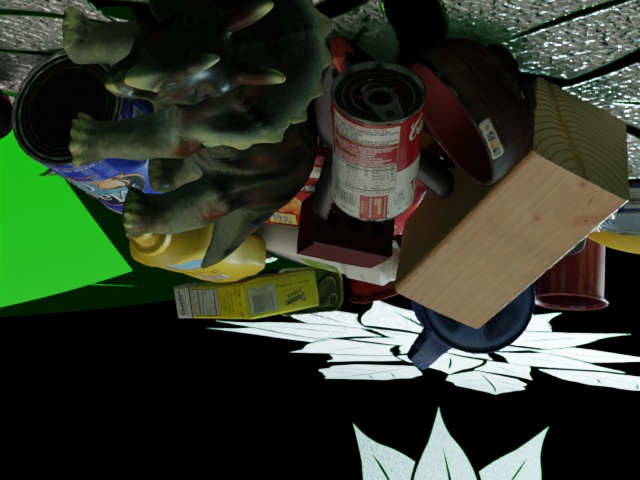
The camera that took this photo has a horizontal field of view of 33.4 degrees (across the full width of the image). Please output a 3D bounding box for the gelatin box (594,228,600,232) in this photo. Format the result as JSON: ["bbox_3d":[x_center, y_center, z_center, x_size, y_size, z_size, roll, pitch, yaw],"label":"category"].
[{"bbox_3d":[0.253,-0.032,1.129,0.073,0.030,0.089,-2,164,23],"label":"gelatin box"}]

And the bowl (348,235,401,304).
[{"bbox_3d":[0.093,0.009,1.213,0.162,0.055,0.162,-27,-169,6],"label":"bowl"}]

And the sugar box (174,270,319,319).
[{"bbox_3d":[-0.087,0.064,1.211,0.093,0.048,0.177,-8,179,-32],"label":"sugar box"}]

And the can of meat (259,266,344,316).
[{"bbox_3d":[-0.036,0.062,1.312,0.101,0.057,0.084,-3,180,-35],"label":"can of meat"}]

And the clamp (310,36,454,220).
[{"bbox_3d":[0.045,-0.085,0.850,0.120,0.039,0.171,-8,136,1],"label":"clamp"}]

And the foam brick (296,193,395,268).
[{"bbox_3d":[0.024,-0.009,0.970,0.078,0.053,0.051,11,164,-18],"label":"foam brick"}]

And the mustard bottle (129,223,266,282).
[{"bbox_3d":[-0.132,0.004,1.054,0.096,0.058,0.191,-1,172,21],"label":"mustard bottle"}]

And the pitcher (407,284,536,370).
[{"bbox_3d":[0.172,0.081,1.342,0.149,0.145,0.243,-6,176,-2],"label":"pitcher"}]

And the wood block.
[{"bbox_3d":[0.155,-0.024,0.892,0.090,0.090,0.206,25,138,-14],"label":"wood block"}]

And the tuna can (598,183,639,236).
[{"bbox_3d":[0.327,-0.031,1.094,0.086,0.034,0.086,6,166,1],"label":"tuna can"}]

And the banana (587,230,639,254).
[{"bbox_3d":[0.382,-0.013,1.150,0.069,0.037,0.198,46,145,-22],"label":"banana"}]

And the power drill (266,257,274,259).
[{"bbox_3d":[0.021,0.005,1.326,0.187,0.057,0.185,16,167,-26],"label":"power drill"}]

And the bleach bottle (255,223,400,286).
[{"bbox_3d":[-0.008,0.001,1.161,0.251,0.068,0.102,16,177,25],"label":"bleach bottle"}]

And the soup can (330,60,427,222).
[{"bbox_3d":[0.041,-0.071,0.787,0.068,0.068,0.102,5,137,4],"label":"soup can"}]

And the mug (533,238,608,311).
[{"bbox_3d":[0.299,0.039,1.285,0.093,0.081,0.117,4,166,8],"label":"mug"}]

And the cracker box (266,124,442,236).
[{"bbox_3d":[0.015,-0.067,1.001,0.164,0.072,0.214,6,165,-3],"label":"cracker box"}]

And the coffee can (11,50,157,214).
[{"bbox_3d":[-0.186,-0.090,0.928,0.103,0.103,0.140,1,165,17],"label":"coffee can"}]

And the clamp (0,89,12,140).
[{"bbox_3d":[-0.290,-0.118,0.857,0.164,0.036,0.210,49,180,12],"label":"clamp"}]
